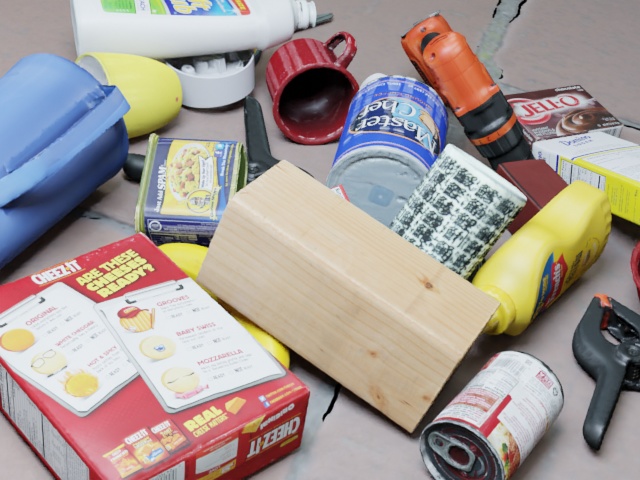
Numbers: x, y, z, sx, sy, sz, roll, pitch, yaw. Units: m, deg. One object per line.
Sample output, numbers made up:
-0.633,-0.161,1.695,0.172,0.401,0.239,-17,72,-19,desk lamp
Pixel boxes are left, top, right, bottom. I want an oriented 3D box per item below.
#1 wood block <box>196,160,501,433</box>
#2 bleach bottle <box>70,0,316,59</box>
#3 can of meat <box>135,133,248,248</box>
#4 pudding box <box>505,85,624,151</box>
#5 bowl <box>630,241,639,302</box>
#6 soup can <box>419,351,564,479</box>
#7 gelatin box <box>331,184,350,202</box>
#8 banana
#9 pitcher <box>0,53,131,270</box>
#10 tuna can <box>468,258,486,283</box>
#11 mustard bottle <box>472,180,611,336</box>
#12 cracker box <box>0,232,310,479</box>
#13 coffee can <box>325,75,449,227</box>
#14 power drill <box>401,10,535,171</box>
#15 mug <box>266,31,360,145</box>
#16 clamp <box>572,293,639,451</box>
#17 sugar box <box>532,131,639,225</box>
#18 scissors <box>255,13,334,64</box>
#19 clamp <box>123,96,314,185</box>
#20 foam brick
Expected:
0.020,0.040,0.825,0.206,0.090,0.090,34,36,11,wood block
-0.130,-0.236,1.117,0.250,0.068,0.102,-6,47,-14,bleach bottle
-0.111,-0.042,0.943,0.084,0.057,0.102,3,60,4,can of meat
0.257,-0.128,1.165,0.113,0.039,0.090,-9,41,-21,pudding box
0.344,0.058,0.933,0.162,0.055,0.162,5,38,-4,bowl
0.128,0.134,0.784,0.069,0.068,0.102,29,42,24,soup can
-0.006,0.001,0.927,0.089,0.030,0.073,-21,61,-9,gelatin box
-0.077,0.054,0.876,0.069,0.037,0.198,-38,54,-21,banana
-0.269,-0.048,0.884,0.145,0.149,0.242,25,44,10,pitcher
0.104,0.029,0.941,0.086,0.034,0.086,5,38,-4,tuna can
0.179,0.027,0.907,0.058,0.096,0.191,32,43,25,mustard bottle
-0.138,0.100,0.775,0.163,0.072,0.214,-23,47,-36,cracker box
0.066,-0.079,1.014,0.103,0.103,0.140,12,38,4,coffee can
0.154,-0.153,1.112,0.057,0.184,0.188,-32,25,6,power drill
-0.004,-0.168,1.110,0.093,0.117,0.081,26,24,-29,mug
0.263,0.107,0.868,0.120,0.039,0.171,8,38,-3,clamp
0.297,-0.062,1.046,0.093,0.048,0.176,-11,21,-24,sugar box
-0.056,-0.237,1.262,0.201,0.016,0.096,-11,43,-23,scissors
-0.061,-0.062,1.017,0.210,0.036,0.164,33,52,25,clamp
0.207,-0.034,1.026,0.051,0.053,0.078,-10,43,-23,foam brick
